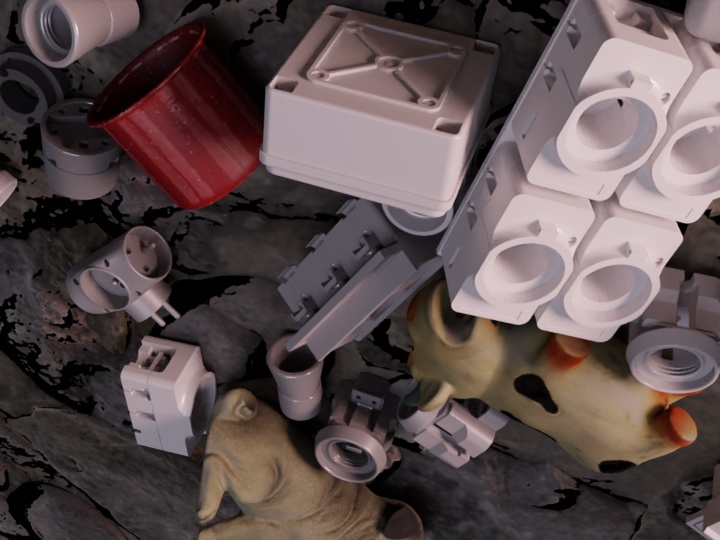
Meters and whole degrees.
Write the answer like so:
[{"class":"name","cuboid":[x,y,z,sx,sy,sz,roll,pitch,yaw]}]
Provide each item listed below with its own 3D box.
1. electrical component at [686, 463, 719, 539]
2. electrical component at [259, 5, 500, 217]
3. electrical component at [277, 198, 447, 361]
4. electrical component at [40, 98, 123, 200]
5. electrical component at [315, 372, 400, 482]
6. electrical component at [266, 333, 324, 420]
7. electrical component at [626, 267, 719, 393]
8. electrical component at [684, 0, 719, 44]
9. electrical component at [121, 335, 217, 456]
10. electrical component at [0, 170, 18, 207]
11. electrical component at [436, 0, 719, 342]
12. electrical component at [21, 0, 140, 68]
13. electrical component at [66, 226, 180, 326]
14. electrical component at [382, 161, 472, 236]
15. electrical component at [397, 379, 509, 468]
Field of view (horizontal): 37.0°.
[{"class":"electrical component","cuboid":[0.303,0.184,0.754,0.121,0.063,0.079,36,134,-11]},{"class":"electrical component","cuboid":[0.013,-0.091,0.599,0.109,0.108,0.056,16,131,10]},{"class":"electrical component","cuboid":[0.000,0.000,0.713,0.063,0.079,0.121,55,134,11]},{"class":"electrical component","cuboid":[-0.189,-0.081,0.733,0.055,0.055,0.047,23,139,3]},{"class":"electrical component","cuboid":[-0.002,0.127,0.838,0.058,0.057,0.078,18,134,7]},{"class":"electrical component","cuboid":[-0.047,0.086,0.832,0.044,0.044,0.065,11,138,14]},{"class":"electrical component","cuboid":[0.195,0.039,0.666,0.078,0.057,0.058,12,143,3]},{"class":"electrical component","cuboid":[0.190,-0.154,0.505,0.059,0.053,0.095,17,134,8]},{"class":"electrical component","cuboid":[-0.154,0.105,0.888,0.056,0.050,0.089,11,133,14]},{"class":"electrical component","cuboid":[-0.286,-0.066,0.799,0.046,0.040,0.040,41,133,-7]},{"class":"electrical component","cuboid":[0.129,-0.047,0.585,0.105,0.060,0.186,12,130,-17]},{"class":"electrical component","cuboid":[-0.166,-0.151,0.651,0.044,0.065,0.044,14,119,26]},{"class":"electrical component","cuboid":[-0.171,0.013,0.816,0.077,0.044,0.079,-26,117,38]},{"class":"electrical component","cuboid":[0.042,-0.055,0.657,0.045,0.055,0.045,12,133,13]},{"class":"electrical component","cuboid":[0.065,0.103,0.789,0.057,0.058,0.078,35,134,-13]}]
